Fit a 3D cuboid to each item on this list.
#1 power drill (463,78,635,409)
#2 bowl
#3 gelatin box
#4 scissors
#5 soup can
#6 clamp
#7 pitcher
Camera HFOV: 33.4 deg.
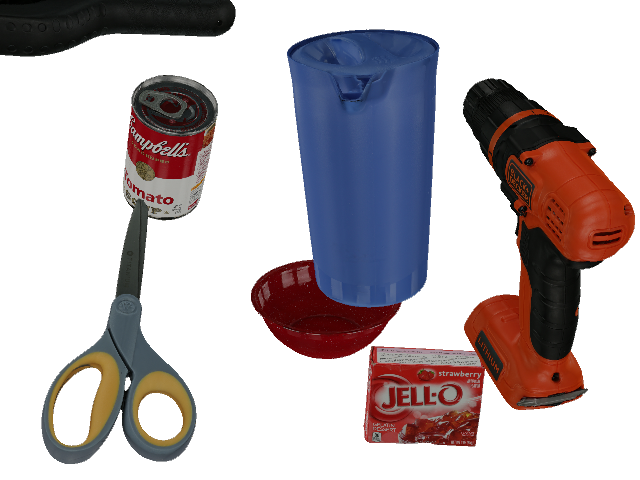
[{"bbox_3d":[0.136,0.003,0.712,0.057,0.188,0.184,-9,36,-11],"label":"power drill"},{"bbox_3d":[0.006,0.080,1.152,0.162,0.055,0.162,1,27,-1],"label":"bowl"},{"bbox_3d":[0.080,0.123,0.836,0.089,0.073,0.030,3,24,0],"label":"gelatin box"},{"bbox_3d":[-0.105,0.056,0.659,0.096,0.201,0.016,20,-43,0],"label":"scissors"},{"bbox_3d":[-0.124,-0.074,0.869,0.068,0.068,0.102,0,-41,-17],"label":"soup can"},{"bbox_3d":[-0.150,-0.146,0.642,0.171,0.039,0.120,-11,31,-29],"label":"clamp"},{"bbox_3d":[0.045,-0.071,0.993,0.149,0.243,0.145,-20,31,-31],"label":"pitcher"}]
